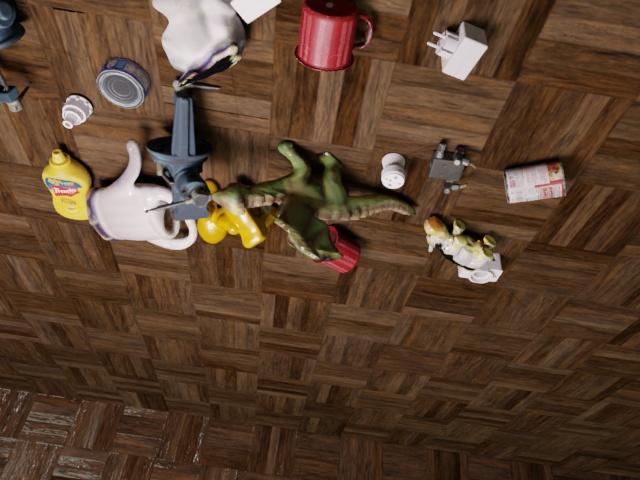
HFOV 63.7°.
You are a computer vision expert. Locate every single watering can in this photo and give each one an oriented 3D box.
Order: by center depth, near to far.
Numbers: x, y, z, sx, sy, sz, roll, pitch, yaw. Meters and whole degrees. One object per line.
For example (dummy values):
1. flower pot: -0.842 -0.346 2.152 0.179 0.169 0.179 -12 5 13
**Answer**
1. watering can: -0.397 -0.085 1.100 0.224 0.106 0.340 -2 143 13

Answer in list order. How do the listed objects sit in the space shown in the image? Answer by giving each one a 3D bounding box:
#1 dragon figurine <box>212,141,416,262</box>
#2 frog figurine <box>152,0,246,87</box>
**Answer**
1. dragon figurine: 0.003 -0.049 0.975 0.409 0.249 0.119 17 136 -9
2. frog figurine: -0.191 -0.331 0.779 0.136 0.124 0.159 -21 98 42
